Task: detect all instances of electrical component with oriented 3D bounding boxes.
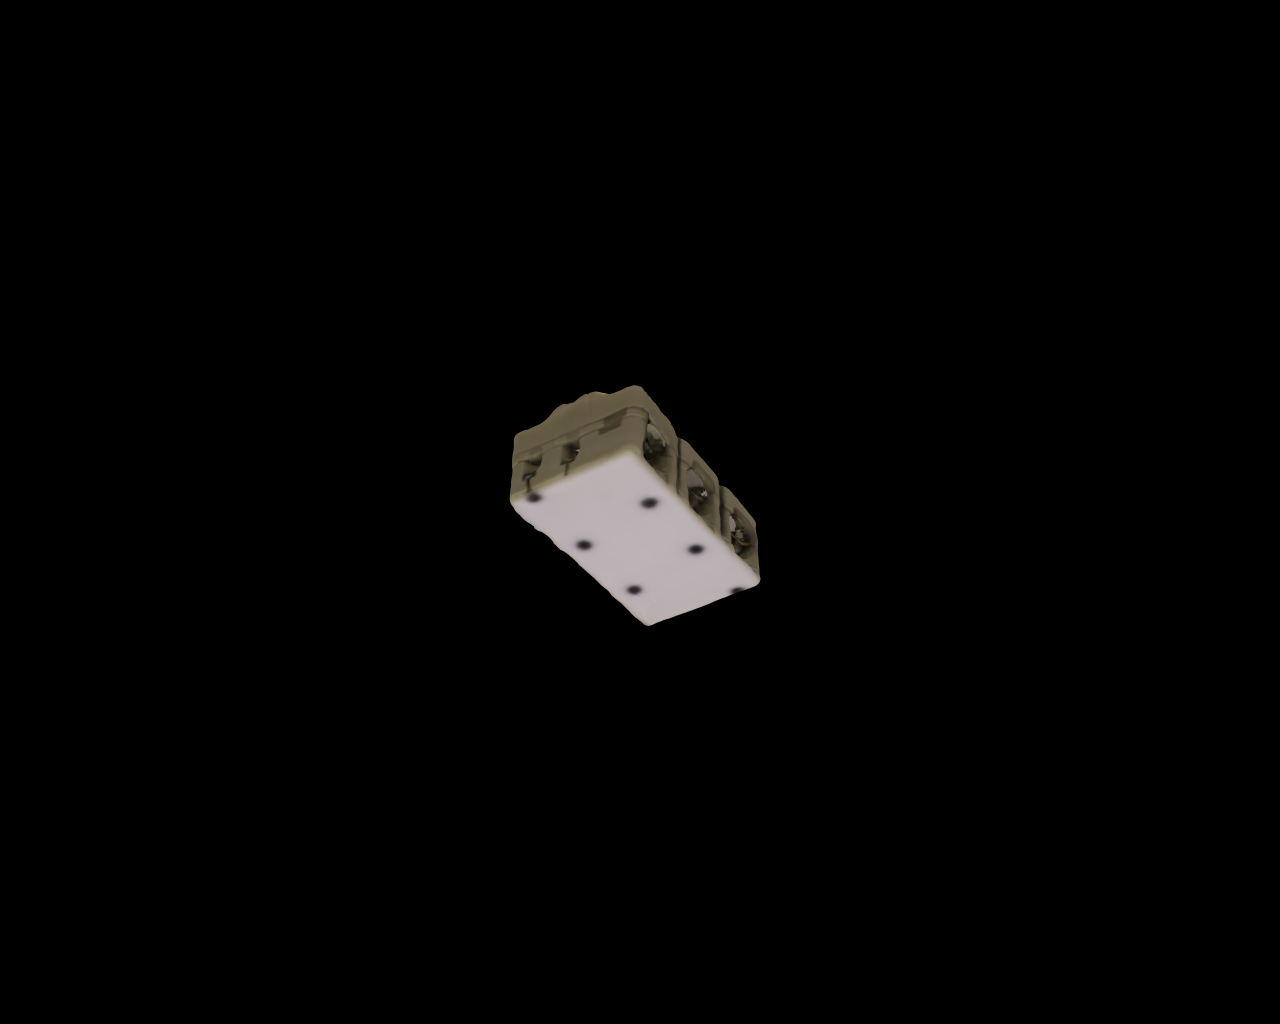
[{"bbox_3d":[0.001,-0.003,0.650,0.089,0.062,0.150,-22,-45,24],"label":"electrical component"}]
